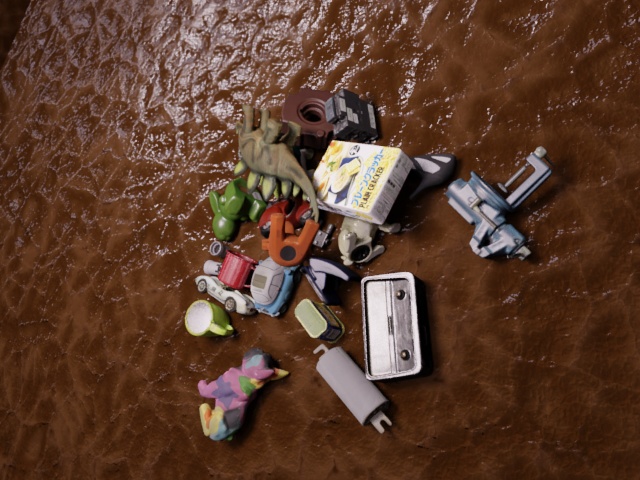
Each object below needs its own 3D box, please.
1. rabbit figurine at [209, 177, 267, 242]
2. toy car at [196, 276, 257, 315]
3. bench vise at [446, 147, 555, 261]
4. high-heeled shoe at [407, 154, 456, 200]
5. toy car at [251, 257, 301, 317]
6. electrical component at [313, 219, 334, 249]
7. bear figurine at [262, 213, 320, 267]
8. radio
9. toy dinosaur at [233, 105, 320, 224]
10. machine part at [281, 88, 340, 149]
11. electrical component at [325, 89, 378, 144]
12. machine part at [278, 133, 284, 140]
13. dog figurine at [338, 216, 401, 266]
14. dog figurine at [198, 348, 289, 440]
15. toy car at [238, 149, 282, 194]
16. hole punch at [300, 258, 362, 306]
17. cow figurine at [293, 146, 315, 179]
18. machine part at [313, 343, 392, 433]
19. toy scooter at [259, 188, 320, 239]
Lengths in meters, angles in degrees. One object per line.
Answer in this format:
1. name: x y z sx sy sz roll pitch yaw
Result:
1. rabbit figurine: -0.253 -0.081 1.487 0.170 0.121 0.159 -54 51 24
2. toy car: -0.251 0.144 1.433 0.202 0.073 0.056 27 92 34
3. bench vise: 0.385 -0.080 1.097 0.240 0.128 0.224 -48 55 18
4. high-heeled shoe: 0.197 -0.194 1.276 0.145 0.086 0.249 -48 58 1
5. toy car: -0.126 0.107 1.355 0.109 0.102 0.161 16 81 35
6. electrical component: -0.003 -0.004 1.363 0.063 0.021 0.094 25 88 34
7. bear figurine: -0.075 -0.007 1.291 0.120 0.196 0.131 12 102 -8
8. radio: 0.166 0.188 1.168 0.131 0.073 0.229 -12 69 27
9. toy dinosaur: -0.115 -0.199 1.312 0.472 0.105 0.198 42 122 48
10. machine part: -0.019 -0.321 1.405 0.179 0.056 0.179 1 62 -3
11. electrical component: 0.076 -0.310 1.346 0.058 0.134 0.115 -33 54 46
12. machine part: -0.137 -0.300 1.518 0.139 0.039 0.084 -4 36 38
13. dog figurine: 0.080 -0.052 1.297 0.172 0.121 0.191 -43 44 9
14. dog figurine: -0.180 0.370 1.300 0.219 0.108 0.191 -23 63 20
15. toy car: -0.156 -0.193 1.475 0.202 0.089 0.053 47 119 33
16. hole punch: 0.028 0.083 1.256 0.092 0.142 0.116 -43 72 14
17. cow figurine: -0.068 -0.235 1.433 0.068 0.098 0.167 -21 63 30
18. machine part: 0.071 0.318 1.182 0.079 0.079 0.243 -50 55 8
19. toy scooter: -0.082 -0.082 1.405 0.184 0.075 0.135 -17 62 27
